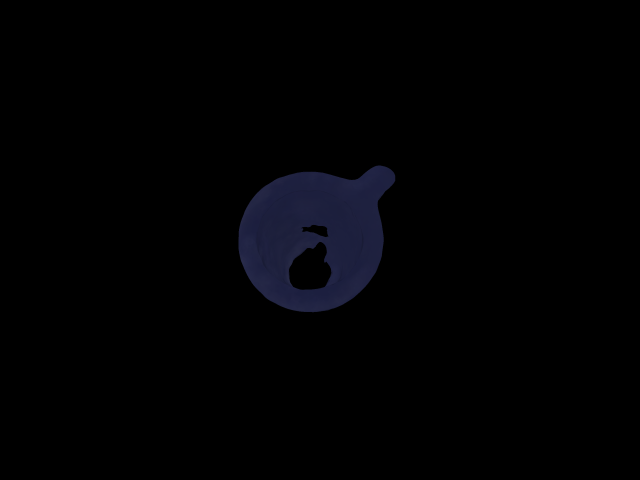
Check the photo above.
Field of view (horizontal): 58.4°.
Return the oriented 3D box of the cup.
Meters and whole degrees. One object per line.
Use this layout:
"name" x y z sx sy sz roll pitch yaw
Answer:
"cup" 0.004 0.001 0.400 0.118 0.095 0.091 -43 78 -11
